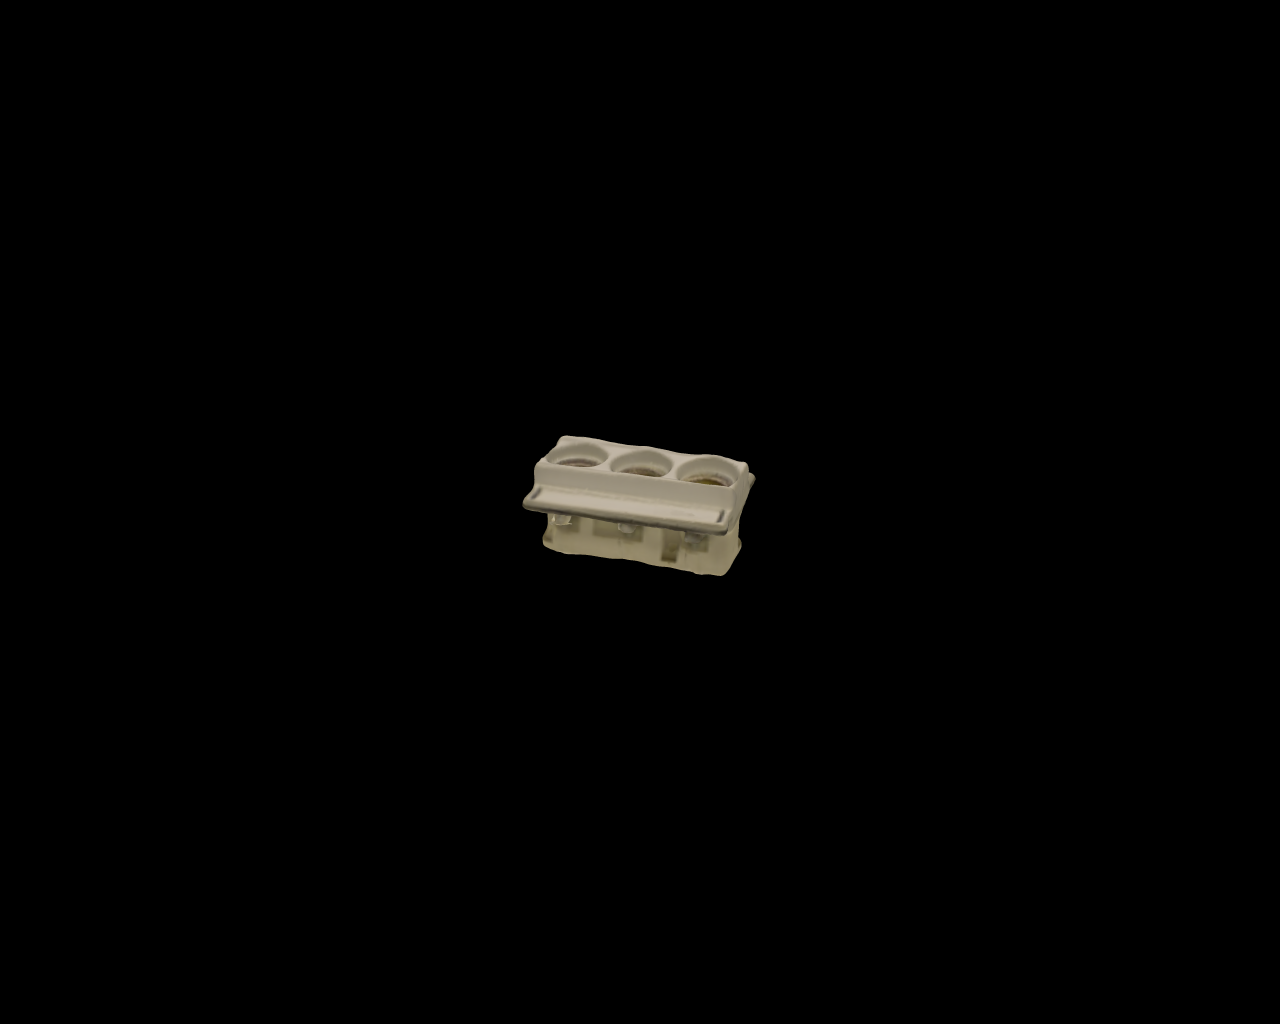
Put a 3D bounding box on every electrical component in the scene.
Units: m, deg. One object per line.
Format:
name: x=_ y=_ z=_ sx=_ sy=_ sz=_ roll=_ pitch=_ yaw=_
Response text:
electrical component: x=0.001 y=-0.003 z=0.650 sx=0.121 sy=0.063 sz=0.079 roll=8 pitch=28 yaw=16
